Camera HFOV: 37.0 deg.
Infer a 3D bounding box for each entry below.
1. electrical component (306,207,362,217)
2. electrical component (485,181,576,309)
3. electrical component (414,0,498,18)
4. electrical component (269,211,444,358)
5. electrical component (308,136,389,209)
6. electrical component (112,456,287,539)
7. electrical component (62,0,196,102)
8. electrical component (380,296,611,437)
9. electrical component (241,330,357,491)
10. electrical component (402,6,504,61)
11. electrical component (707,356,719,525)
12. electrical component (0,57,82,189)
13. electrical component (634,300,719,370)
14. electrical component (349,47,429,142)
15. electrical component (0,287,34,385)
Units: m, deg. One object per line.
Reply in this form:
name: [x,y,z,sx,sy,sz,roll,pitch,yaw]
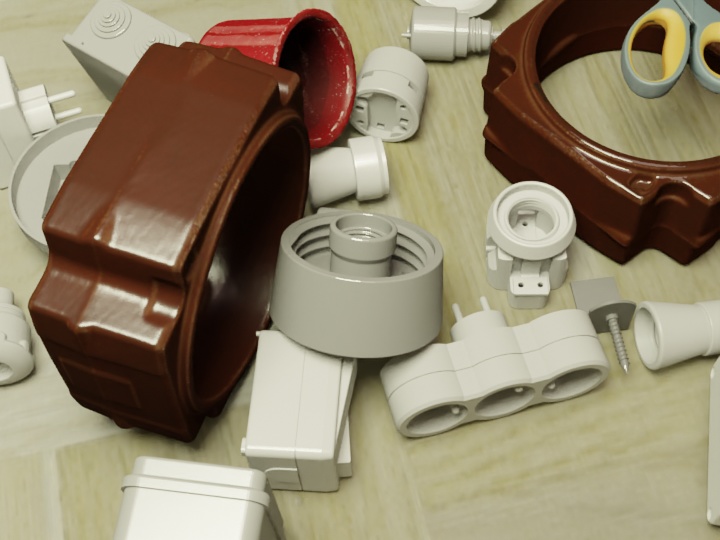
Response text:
electrical component: [0.002,-0.020,0.729,0.078,0.040,0.040,6,60,5]
electrical component: [0.112,-0.022,0.716,0.058,0.057,0.078,0,59,2]
electrical component: [0.077,-0.258,0.833,0.108,0.108,0.060,27,58,17]
electrical component: [0.000,0.000,0.655,0.108,0.060,0.108,4,27,-2]
electrical component: [-0.010,-0.069,0.756,0.055,0.045,0.045,-9,59,-4]
electrical component: [-0.085,0.148,0.589,0.078,0.113,0.057,6,62,5]
electrical component: [-0.152,-0.145,0.776,0.100,0.099,0.048,30,77,18]
electrical component: [0.079,0.050,0.677,0.138,0.052,0.073,-14,60,-6]
electrical component: [-0.034,0.080,0.657,0.061,0.061,0.096,2,59,3]
electrical component: [0.072,-0.180,0.823,0.078,0.040,0.040,3,59,4]
electrical component: [0.243,0.094,0.630,0.057,0.078,0.113,10,60,4]
electrical component: [-0.237,-0.109,0.766,0.076,0.083,0.047,-18,60,-9]
electrical component: [0.214,0.038,0.687,0.065,0.044,0.044,-6,59,-7]
electrical component: [0.021,-0.129,0.787,0.055,0.055,0.047,12,57,9]
electrical component: [-0.236,0.040,0.700,0.048,0.048,0.062,-8,52,-3]
